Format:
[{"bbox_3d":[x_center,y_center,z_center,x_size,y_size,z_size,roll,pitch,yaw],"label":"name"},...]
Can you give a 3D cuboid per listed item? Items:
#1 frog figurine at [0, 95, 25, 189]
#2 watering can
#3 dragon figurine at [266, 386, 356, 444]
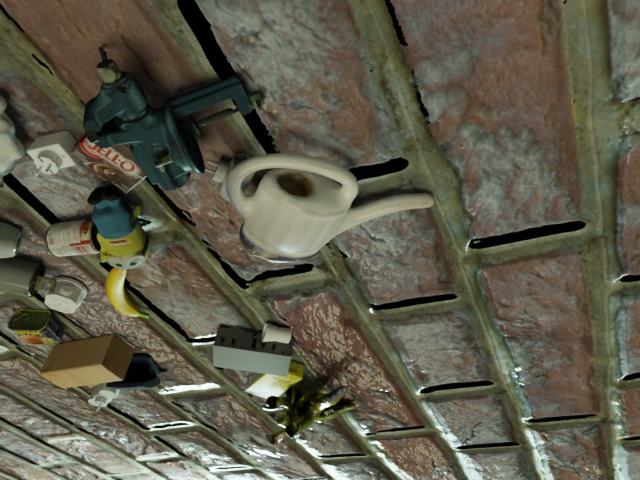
[{"bbox_3d":[-0.549,-0.171,0.826,0.137,0.124,0.158,18,101,-1],"label":"frog figurine"},{"bbox_3d":[0.003,-0.044,0.880,0.347,0.106,0.219,12,138,-19],"label":"watering can"},{"bbox_3d":[-0.003,0.466,1.432,0.405,0.124,0.242,-31,154,35],"label":"dragon figurine"}]
